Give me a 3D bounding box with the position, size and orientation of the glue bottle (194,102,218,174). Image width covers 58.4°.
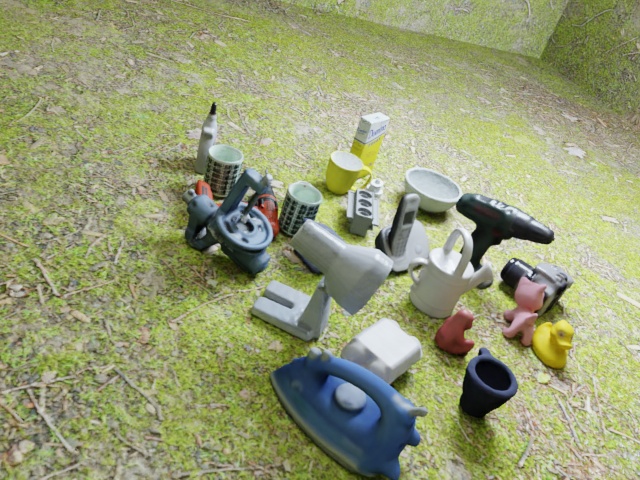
[{"bbox_3d":[-0.265,-0.247,1.361,0.037,0.173,0.078,13,35,-10],"label":"glue bottle"}]

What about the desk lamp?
[{"bbox_3d":[0.004,0.076,1.015,0.203,0.213,0.118,24,35,6],"label":"desk lamp"}]

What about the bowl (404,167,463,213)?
[{"bbox_3d":[0.298,-0.125,1.564,0.167,0.075,0.167,14,35,-9],"label":"bowl"}]

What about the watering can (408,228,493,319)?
[{"bbox_3d":[0.273,0.060,1.191,0.173,0.194,0.100,-3,40,-30],"label":"watering can"}]

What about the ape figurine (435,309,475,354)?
[{"bbox_3d":[0.271,0.175,1.122,0.076,0.092,0.077,9,36,-15],"label":"ape figurine"}]

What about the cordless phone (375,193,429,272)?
[{"bbox_3d":[0.203,-0.026,1.281,0.148,0.185,0.094,-18,49,-42],"label":"cordless phone"}]

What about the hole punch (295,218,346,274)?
[{"bbox_3d":[0.011,0.004,1.227,0.101,0.091,0.108,-13,46,-38],"label":"hole punch"}]

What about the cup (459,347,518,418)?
[{"bbox_3d":[0.284,0.257,1.013,0.092,0.095,0.117,14,35,-9],"label":"cup"}]

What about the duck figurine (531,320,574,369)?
[{"bbox_3d":[0.495,0.205,1.200,0.077,0.086,0.104,14,35,-9],"label":"duck figurine"}]

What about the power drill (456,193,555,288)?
[{"bbox_3d":[0.397,0.003,1.319,0.229,0.208,0.076,40,39,27],"label":"power drill"}]

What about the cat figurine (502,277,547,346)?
[{"bbox_3d":[0.447,0.143,1.232,0.067,0.118,0.128,21,34,2],"label":"cat figurine"}]

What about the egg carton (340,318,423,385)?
[{"bbox_3d":[0.110,0.203,1.022,0.107,0.069,0.151,38,38,24],"label":"egg carton"}]

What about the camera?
[{"bbox_3d":[0.508,0.091,1.350,0.136,0.101,0.143,40,39,27],"label":"camera"}]

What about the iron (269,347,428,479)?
[{"bbox_3d":[0.040,0.238,0.875,0.257,0.141,0.119,31,36,16],"label":"iron"}]

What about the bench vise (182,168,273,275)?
[{"bbox_3d":[-0.176,-0.054,1.098,0.207,0.220,0.121,19,34,-2],"label":"bench vise"}]
